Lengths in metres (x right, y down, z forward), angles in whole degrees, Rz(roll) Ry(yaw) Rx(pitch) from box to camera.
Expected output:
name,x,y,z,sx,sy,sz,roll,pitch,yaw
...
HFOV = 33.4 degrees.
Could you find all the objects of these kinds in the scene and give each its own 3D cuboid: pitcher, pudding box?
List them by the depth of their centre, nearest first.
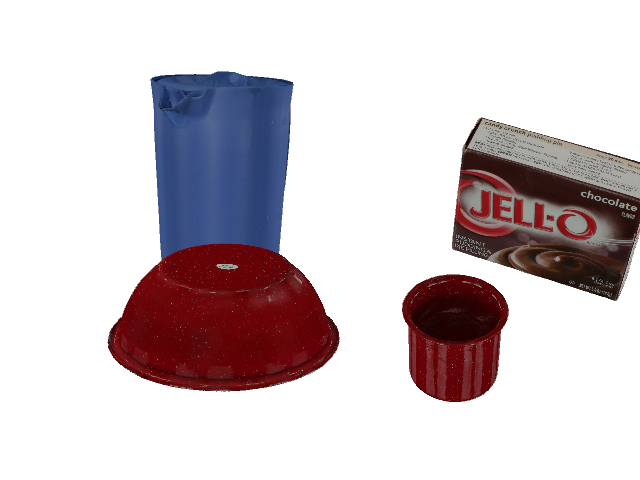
name,x,y,z,sx,sy,sz,roll,pitch,yaw
pudding box,0.141,-0.019,0.657,0.114,0.039,0.090,16,-38,16
pitcher,-0.090,-0.041,1.031,0.149,0.243,0.145,-2,14,-15

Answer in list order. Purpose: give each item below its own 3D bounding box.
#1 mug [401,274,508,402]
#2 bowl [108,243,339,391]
name,x,y,z,sx,sy,sz,roll,pitch,yaw
mug,0.122,0.083,0.971,0.093,0.081,0.117,1,39,6
bowl,-0.066,0.043,0.738,0.162,0.055,0.162,2,20,-1
